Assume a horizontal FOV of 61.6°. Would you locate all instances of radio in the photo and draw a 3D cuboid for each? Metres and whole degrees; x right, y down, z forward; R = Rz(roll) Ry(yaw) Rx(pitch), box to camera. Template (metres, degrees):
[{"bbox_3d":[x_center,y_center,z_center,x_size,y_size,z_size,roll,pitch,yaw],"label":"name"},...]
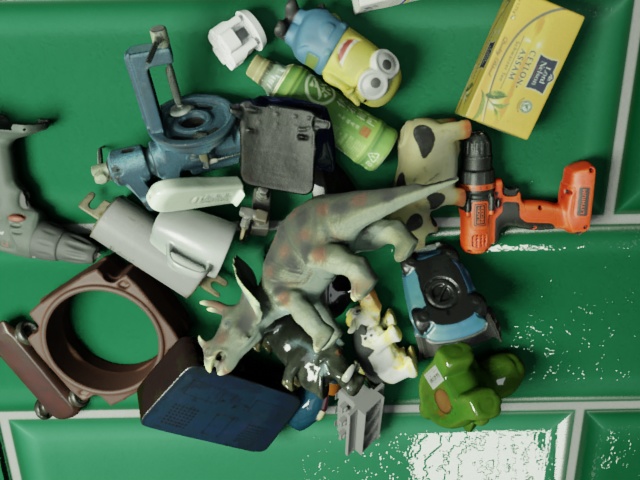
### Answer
[{"bbox_3d":[-0.150,0.242,0.833,0.229,0.073,0.131,29,105,-35],"label":"radio"}]

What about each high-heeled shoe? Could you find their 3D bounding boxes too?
[{"bbox_3d":[-0.002,-0.002,0.818,0.145,0.086,0.248,-19,89,37],"label":"high-heeled shoe"}]

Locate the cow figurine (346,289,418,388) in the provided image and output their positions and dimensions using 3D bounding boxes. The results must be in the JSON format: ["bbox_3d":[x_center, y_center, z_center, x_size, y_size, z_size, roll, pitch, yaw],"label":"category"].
[{"bbox_3d":[0.083,0.156,0.855,0.098,0.068,0.167,-27,105,14],"label":"cow figurine"}]

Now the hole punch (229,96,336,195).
[{"bbox_3d":[-0.040,-0.132,0.711,0.142,0.092,0.115,15,120,21],"label":"hole punch"}]

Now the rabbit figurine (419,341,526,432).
[{"bbox_3d":[0.249,0.236,0.841,0.170,0.121,0.159,-8,136,-29],"label":"rabbit figurine"}]

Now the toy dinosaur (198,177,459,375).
[{"bbox_3d":[-0.010,0.022,0.716,0.192,0.131,0.404,42,111,12],"label":"toy dinosaur"}]

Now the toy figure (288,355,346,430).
[{"bbox_3d":[-0.003,0.243,0.884,0.064,0.058,0.154,34,103,-5],"label":"toy figure"}]

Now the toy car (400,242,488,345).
[{"bbox_3d":[0.176,0.090,0.809,0.109,0.162,0.102,-15,149,-4],"label":"toy car"}]

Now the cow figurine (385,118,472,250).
[{"bbox_3d":[0.140,-0.077,0.772,0.127,0.085,0.194,-1,110,-6],"label":"cow figurine"}]

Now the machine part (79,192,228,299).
[{"bbox_3d":[-0.246,0.011,0.800,0.243,0.079,0.079,35,104,-11],"label":"machine part"}]

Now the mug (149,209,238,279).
[{"bbox_3d":[-0.182,0.005,0.744,0.107,0.109,0.080,23,134,-8],"label":"mug"}]

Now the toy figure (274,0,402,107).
[{"bbox_3d":[0.029,-0.250,0.721,0.180,0.089,0.082,31,117,-1],"label":"toy figure"}]

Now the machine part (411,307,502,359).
[{"bbox_3d":[0.221,0.147,0.866,0.139,0.039,0.084,-12,102,5],"label":"machine part"}]

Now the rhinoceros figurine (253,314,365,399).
[{"bbox_3d":[-0.017,0.175,0.829,0.190,0.073,0.112,38,86,21],"label":"rhinoceros figurine"}]

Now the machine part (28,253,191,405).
[{"bbox_3d":[-0.324,0.141,0.837,0.201,0.087,0.201,-31,104,9],"label":"machine part"}]

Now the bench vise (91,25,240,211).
[{"bbox_3d":[-0.207,-0.158,0.707,0.224,0.129,0.240,-9,137,-5],"label":"bench vise"}]

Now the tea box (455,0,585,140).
[{"bbox_3d":[0.267,-0.234,0.732,0.098,0.068,0.169,18,105,-5],"label":"tea box"}]

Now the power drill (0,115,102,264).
[{"bbox_3d":[-0.431,-0.074,0.780,0.232,0.086,0.207,8,114,-2],"label":"power drill"}]

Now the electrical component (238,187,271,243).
[{"bbox_3d":[-0.096,-0.035,0.781,0.045,0.102,0.078,2,85,-9],"label":"electrical component"}]

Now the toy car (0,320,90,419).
[{"bbox_3d":[-0.459,0.209,0.874,0.089,0.053,0.202,-23,110,18],"label":"toy car"}]
